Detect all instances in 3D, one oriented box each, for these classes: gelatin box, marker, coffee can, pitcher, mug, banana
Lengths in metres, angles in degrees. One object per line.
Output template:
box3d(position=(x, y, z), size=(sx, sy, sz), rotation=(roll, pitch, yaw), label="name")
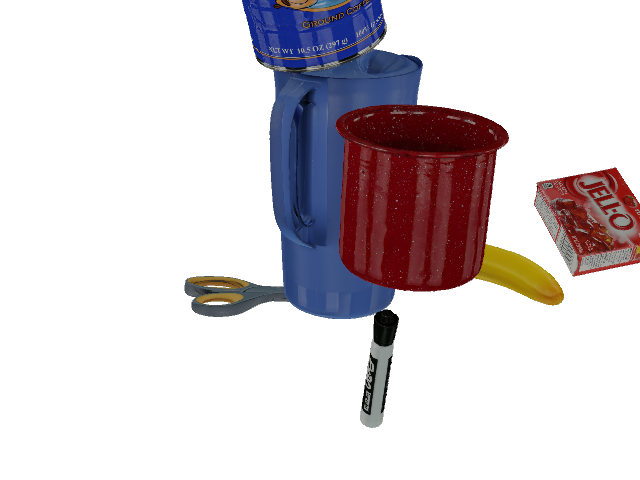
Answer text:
box3d(position=(0.227, -0.017, 0.880), size=(0.073, 0.089, 0.030), rotation=(-11, -42, -9), label="gelatin box")
box3d(position=(0.046, 0.100, 0.832), size=(0.020, 0.121, 0.020), rotation=(3, 40, -3), label="marker")
box3d(position=(-0.014, -0.207, 0.766), size=(0.103, 0.140, 0.103), rotation=(-10, 35, 7), label="coffee can")
box3d(position=(0.015, -0.051, 0.981), size=(0.149, 0.243, 0.145), rotation=(-4, 23, -13), label="pitcher")
box3d(position=(0.056, -0.028, 0.599), size=(0.093, 0.081, 0.117), rotation=(9, 23, 15), label="mug")
box3d(position=(0.167, 0.031, 1.111), size=(0.198, 0.037, 0.069), rotation=(10, 38, 32), label="banana")

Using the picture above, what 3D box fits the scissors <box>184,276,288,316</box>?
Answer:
box3d(position=(-0.050, 0.063, 1.131), size=(0.202, 0.016, 0.096), rotation=(6, 20, 7), label="scissors")
